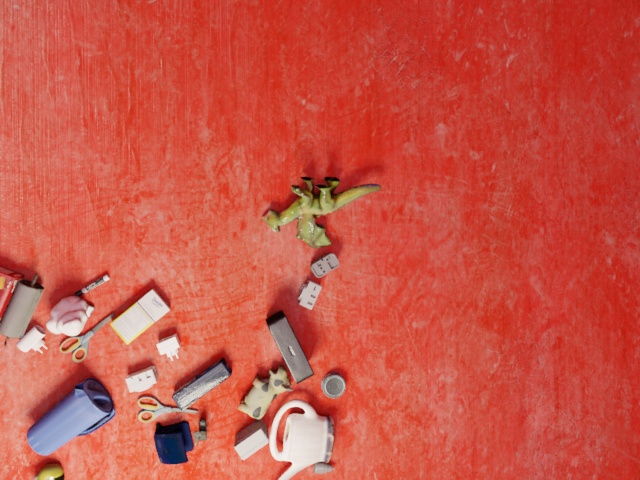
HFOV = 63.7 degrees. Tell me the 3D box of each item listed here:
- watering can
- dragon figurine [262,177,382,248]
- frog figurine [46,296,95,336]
[{"bbox_3d":[-0.065,0.721,1.763,0.224,0.104,0.348,7,88,-10],"label":"watering can"},{"bbox_3d":[0.005,-0.090,1.792,0.410,0.124,0.239,3,108,-7],"label":"dragon figurine"},{"bbox_3d":[-0.792,0.244,1.615,0.138,0.159,0.122,-28,95,-7],"label":"frog figurine"}]
